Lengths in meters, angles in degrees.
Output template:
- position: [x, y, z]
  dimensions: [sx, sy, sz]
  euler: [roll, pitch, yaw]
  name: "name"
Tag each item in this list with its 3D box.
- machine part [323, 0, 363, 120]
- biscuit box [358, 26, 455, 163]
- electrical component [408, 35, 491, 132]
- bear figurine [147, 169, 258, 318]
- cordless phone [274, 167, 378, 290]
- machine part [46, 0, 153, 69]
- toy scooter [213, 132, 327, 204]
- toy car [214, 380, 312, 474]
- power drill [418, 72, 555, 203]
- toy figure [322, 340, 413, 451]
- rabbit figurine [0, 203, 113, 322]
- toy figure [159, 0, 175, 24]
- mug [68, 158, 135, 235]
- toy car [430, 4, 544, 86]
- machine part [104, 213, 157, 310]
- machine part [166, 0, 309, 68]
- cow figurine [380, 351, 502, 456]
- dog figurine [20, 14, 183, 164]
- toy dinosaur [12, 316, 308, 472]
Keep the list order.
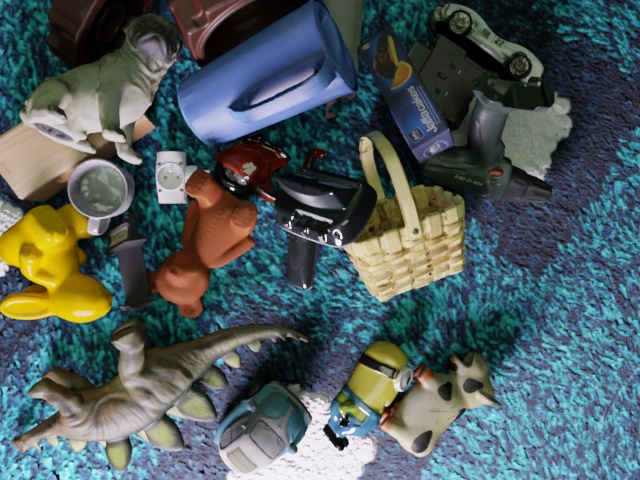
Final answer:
- position: [0.024, -0.309, 0.835]
  dimensions: [0.079, 0.079, 0.243]
  euler: [4, 92, -7]
  name: "machine part"
- position: [0.127, -0.214, 0.792]
  dimensions: [0.063, 0.059, 0.203]
  euler: [-29, 69, 16]
  name: "biscuit box"
- position: [0.190, -0.256, 0.865]
  dimensions: [0.134, 0.058, 0.115]
  euler: [30, 86, -7]
  name: "electrical component"
- position: [-0.183, 0.012, 0.796]
  dimensions: [0.120, 0.132, 0.196]
  euler: [37, 81, 7]
  name: "bear figurine"
- position: [-0.001, -0.002, 0.759]
  dimensions: [0.089, 0.147, 0.184]
  euler: [-17, 119, -46]
  name: "cordless phone"
- position: [-0.307, -0.311, 0.754]
  dimensions: [0.056, 0.179, 0.179]
  euler: [32, 88, -4]
  name: "machine part"
- position: [-0.065, -0.106, 0.831]
  dimensions: [0.184, 0.075, 0.135]
  euler: [33, 88, -9]
  name: "toy scooter"
- position: [-0.099, 0.293, 0.804]
  dimensions: [0.161, 0.103, 0.109]
  euler: [-38, 96, 20]
  name: "toy car"
- position: [0.278, -0.147, 0.821]
  dimensions: [0.232, 0.207, 0.086]
  euler: [9, 56, 0]
  name: "power drill"
- position: [0.073, 0.243, 0.852]
  dimensions: [0.089, 0.082, 0.180]
  euler: [42, 89, -8]
  name: "toy figure"
- position: [-0.382, 0.052, 0.775]
  dimensions: [0.162, 0.122, 0.173]
  euler: [-37, 96, 0]
  name: "rabbit figurine"
- position: [-0.205, -0.409, 0.817]
  dimensions: [0.064, 0.058, 0.154]
  euler: [11, 89, -18]
  name: "toy figure"
- position: [-0.310, -0.063, 0.787]
  dimensions: [0.081, 0.107, 0.109]
  euler: [7, 96, -5]
  name: "mug"
- position: [0.265, -0.311, 0.864]
  dimensions: [0.202, 0.073, 0.056]
  euler: [33, 91, -7]
  name: "toy car"
- position: [-0.286, 0.037, 0.805]
  dimensions: [0.084, 0.039, 0.139]
  euler: [-24, 77, 33]
  name: "machine part"
- position: [-0.105, -0.332, 0.755]
  dimensions: [0.201, 0.201, 0.087]
  euler: [-27, 89, -5]
  name: "machine part"
- position: [0.200, 0.260, 0.865]
  dimensions: [0.127, 0.085, 0.195]
  euler: [42, 84, 0]
  name: "cow figurine"
- position: [-0.286, -0.217, 0.710]
  dimensions: [0.172, 0.121, 0.190]
  euler: [15, 76, -11]
  name: "dog figurine"
- position: [-0.254, 0.215, 0.806]
  dimensions: [0.471, 0.105, 0.198]
  euler: [-30, 102, 4]
  name: "toy dinosaur"
